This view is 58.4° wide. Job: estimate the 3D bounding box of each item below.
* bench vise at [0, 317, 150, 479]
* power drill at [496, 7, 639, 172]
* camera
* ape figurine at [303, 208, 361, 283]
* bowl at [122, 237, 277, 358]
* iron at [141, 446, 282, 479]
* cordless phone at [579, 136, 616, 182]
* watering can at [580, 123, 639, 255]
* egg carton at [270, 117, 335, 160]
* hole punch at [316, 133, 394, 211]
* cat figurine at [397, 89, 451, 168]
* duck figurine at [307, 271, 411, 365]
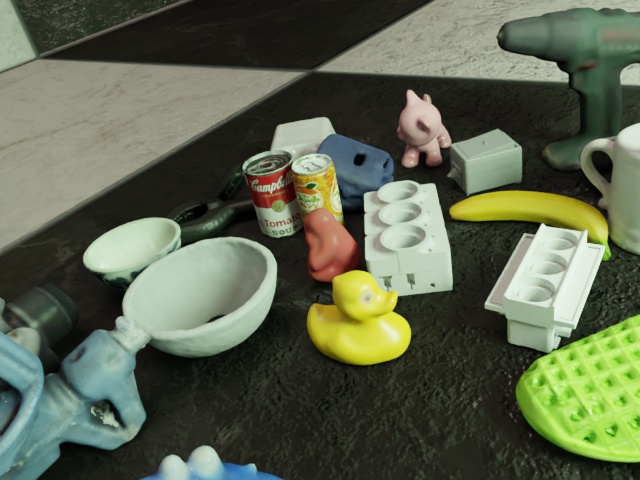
[{"bbox_3d":[-0.259,0.108,0.479,0.121,0.220,0.208,13,41,34],"label":"bench vise"},{"bbox_3d":[0.346,-0.202,0.754,0.229,0.209,0.075,-14,33,-2],"label":"power drill"},{"bbox_3d":[-0.328,0.104,0.619,0.142,0.101,0.137,11,40,32],"label":"camera"},{"bbox_3d":[0.006,0.002,0.667,0.076,0.092,0.078,6,37,26],"label":"ape figurine"},{"bbox_3d":[-0.120,0.072,0.621,0.167,0.075,0.167,-9,33,6],"label":"bowl"},{"bbox_3d":[-0.121,0.207,0.355,0.259,0.142,0.118,-35,39,-30],"label":"iron"},{"bbox_3d":[0.392,-0.148,0.678,0.147,0.185,0.094,-8,33,8],"label":"cordless phone"},{"bbox_3d":[0.364,-0.087,0.586,0.172,0.194,0.101,-2,34,17],"label":"watering can"},{"bbox_3d":[-0.025,-0.141,0.917,0.107,0.069,0.150,-8,33,7],"label":"egg carton"},{"bbox_3d":[0.050,-0.099,0.807,0.101,0.091,0.109,-1,35,18],"label":"hole punch"},{"bbox_3d":[0.154,-0.175,0.862,0.067,0.118,0.128,2,35,21],"label":"cat figurine"},{"bbox_3d":[0.034,0.068,0.563,0.104,0.086,0.077,2,36,22],"label":"duck figurine"}]
